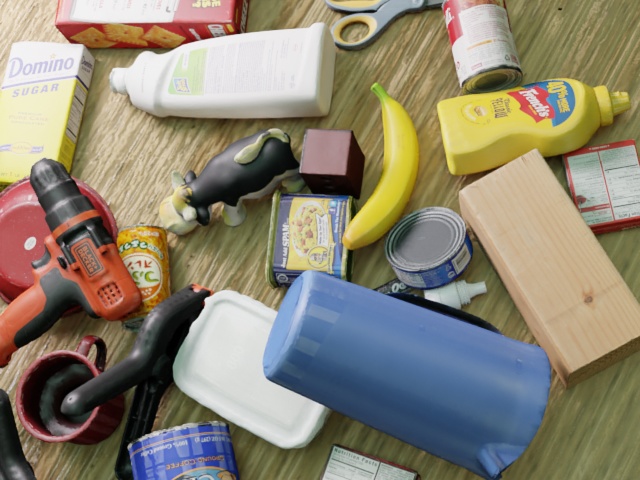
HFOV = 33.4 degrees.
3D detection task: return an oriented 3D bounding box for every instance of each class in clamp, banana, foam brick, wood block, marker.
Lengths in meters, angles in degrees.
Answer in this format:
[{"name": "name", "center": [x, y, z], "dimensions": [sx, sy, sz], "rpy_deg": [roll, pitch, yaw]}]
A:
[{"name": "clamp", "center": [-0.318, 0.240, 1.097], "dimensions": [0.039, 0.120, 0.171], "rpy_deg": [-17, 85, -27]}, {"name": "banana", "center": [0.068, -0.069, 1.114], "dimensions": [0.069, 0.037, 0.197], "rpy_deg": [16, 62, -11]}, {"name": "foam brick", "center": [0.013, -0.079, 1.123], "dimensions": [0.053, 0.078, 0.051], "rpy_deg": [3, 74, 14]}, {"name": "wood block", "center": [0.226, 0.028, 1.039], "dimensions": [0.091, 0.090, 0.206], "rpy_deg": [-29, 69, 1]}, {"name": "clamp", "center": [-0.174, 0.126, 1.068], "dimensions": [0.036, 0.164, 0.210], "rpy_deg": [20, 68, 24]}, {"name": "marker", "center": [0.089, 0.043, 1.099], "dimensions": [0.121, 0.020, 0.020], "rpy_deg": [-27, 70, 3]}]

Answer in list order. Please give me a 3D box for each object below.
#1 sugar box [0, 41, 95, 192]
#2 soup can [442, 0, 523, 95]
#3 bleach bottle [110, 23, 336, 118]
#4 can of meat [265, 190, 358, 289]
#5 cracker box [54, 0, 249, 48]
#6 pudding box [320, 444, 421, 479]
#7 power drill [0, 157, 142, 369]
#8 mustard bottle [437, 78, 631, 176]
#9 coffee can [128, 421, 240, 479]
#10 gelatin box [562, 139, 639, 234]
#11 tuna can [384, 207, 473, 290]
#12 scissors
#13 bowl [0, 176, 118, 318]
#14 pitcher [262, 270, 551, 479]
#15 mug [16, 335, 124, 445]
[{"name": "sugar box", "center": [-0.324, -0.142, 1.229], "dimensions": [0.093, 0.048, 0.176], "rpy_deg": [4, 75, 11]}, {"name": "soup can", "center": [0.173, -0.211, 1.137], "dimensions": [0.068, 0.068, 0.102], "rpy_deg": [-12, 72, 8]}, {"name": "bleach bottle", "center": [-0.113, -0.187, 1.192], "dimensions": [0.251, 0.068, 0.102], "rpy_deg": [2, 72, 15]}, {"name": "can of meat", "center": [-0.007, 0.001, 1.113], "dimensions": [0.084, 0.057, 0.102], "rpy_deg": [2, 73, 11]}, {"name": "cracker box", "center": [-0.188, -0.309, 1.241], "dimensions": [0.214, 0.072, 0.164], "rpy_deg": [2, 74, 11]}, {"name": "pudding box", "center": [0.037, 0.264, 1.031], "dimensions": [0.090, 0.039, 0.113], "rpy_deg": [17, 75, 17]}, {"name": "power drill", "center": [-0.298, 0.033, 1.091], "dimensions": [0.188, 0.057, 0.184], "rpy_deg": [-32, 83, 6]}, {"name": "mustard bottle", "center": [0.221, -0.123, 1.097], "dimensions": [0.192, 0.058, 0.096], "rpy_deg": [-11, 40, 7]}, {"name": "coffee can", "center": [-0.123, 0.258, 1.032], "dimensions": [0.103, 0.102, 0.140], "rpy_deg": [-16, 70, 6]}, {"name": "gelatin box", "center": [0.291, -0.052, 1.083], "dimensions": [0.073, 0.030, 0.089], "rpy_deg": [-11, 71, 7]}, {"name": "tuna can", "center": [0.110, 0.009, 1.080], "dimensions": [0.086, 0.033, 0.086], "rpy_deg": [-16, 43, 15]}, {"name": "scissors", "center": [0.097, -0.249, 1.192], "dimensions": [0.202, 0.016, 0.096], "rpy_deg": [11, 77, 15]}, {"name": "bowl", "center": [-0.301, 0.006, 1.150], "dimensions": [0.162, 0.055, 0.162], "rpy_deg": [0, 89, 7]}, {"name": "pitcher", "center": [0.077, 0.112, 0.982], "dimensions": [0.242, 0.149, 0.145], "rpy_deg": [23, 83, -9]}, {"name": "mug", "center": [-0.249, 0.155, 1.101], "dimensions": [0.093, 0.081, 0.117], "rpy_deg": [12, 76, 15]}]
